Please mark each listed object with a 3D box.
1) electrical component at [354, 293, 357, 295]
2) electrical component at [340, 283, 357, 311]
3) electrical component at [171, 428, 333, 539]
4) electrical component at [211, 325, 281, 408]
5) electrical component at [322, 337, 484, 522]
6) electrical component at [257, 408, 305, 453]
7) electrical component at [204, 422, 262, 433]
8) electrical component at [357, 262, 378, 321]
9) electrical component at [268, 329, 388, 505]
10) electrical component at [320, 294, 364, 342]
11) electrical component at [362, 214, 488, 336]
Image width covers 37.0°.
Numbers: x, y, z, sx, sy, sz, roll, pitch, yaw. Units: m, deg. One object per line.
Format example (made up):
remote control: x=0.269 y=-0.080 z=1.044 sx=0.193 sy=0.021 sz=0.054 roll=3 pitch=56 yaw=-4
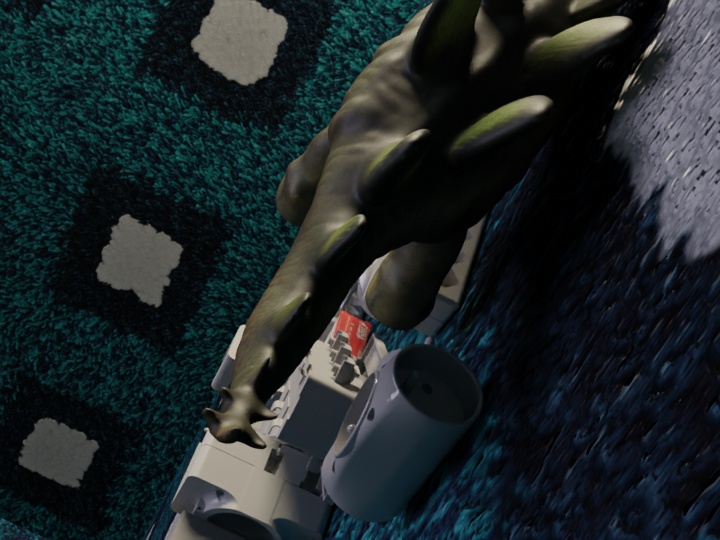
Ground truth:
electrical component: x=-0.004 y=-0.001 z=1.009 sx=0.035 sy=0.035 sz=0.061 roll=-58 pitch=6 yaw=41
electrical component: x=0.000 y=0.000 z=0.910 sx=0.075 sy=0.047 sz=0.083 roll=-64 pitch=6 yaw=-3
electrical component: x=-0.065 y=0.141 z=0.668 sx=0.050 sy=0.089 sz=0.055 roll=-57 pitch=9 yaw=46
electrical component: x=-0.085 y=0.097 z=1.020 sx=0.055 sy=0.089 sz=0.050 roll=-59 pitch=8 yaw=36
electrical component: x=0.021 y=0.062 z=0.489 sx=0.077 sy=0.044 sz=0.079 roll=-59 pitch=7 yaw=39
electrical component: x=-0.045 y=0.117 z=0.774 sx=0.073 sy=0.052 sz=0.138 roll=-67 pitch=7 yaw=-33
electrical component: x=-0.121 y=0.169 z=1.091 sx=0.138 sy=0.074 sz=0.052 roll=-67 pitch=7 yaw=-27
electrical component: x=0.019 y=0.015 z=0.708 sx=0.062 sy=0.048 sz=0.048 roll=114 pitch=180 yaw=-67
electrical component: x=-0.015 y=0.078 z=0.635 sx=0.078 sy=0.063 sz=0.121 roll=-63 pitch=6 yaw=5
electrical component: x=-0.034 y=0.060 z=0.946 sx=0.076 sy=0.047 sz=0.065 roll=-61 pitch=7 yaw=24
electrical component: x=0.033 y=-0.001 z=0.639 sx=0.075 sy=0.047 sz=0.083 roll=-56 pitch=10 yaw=52
